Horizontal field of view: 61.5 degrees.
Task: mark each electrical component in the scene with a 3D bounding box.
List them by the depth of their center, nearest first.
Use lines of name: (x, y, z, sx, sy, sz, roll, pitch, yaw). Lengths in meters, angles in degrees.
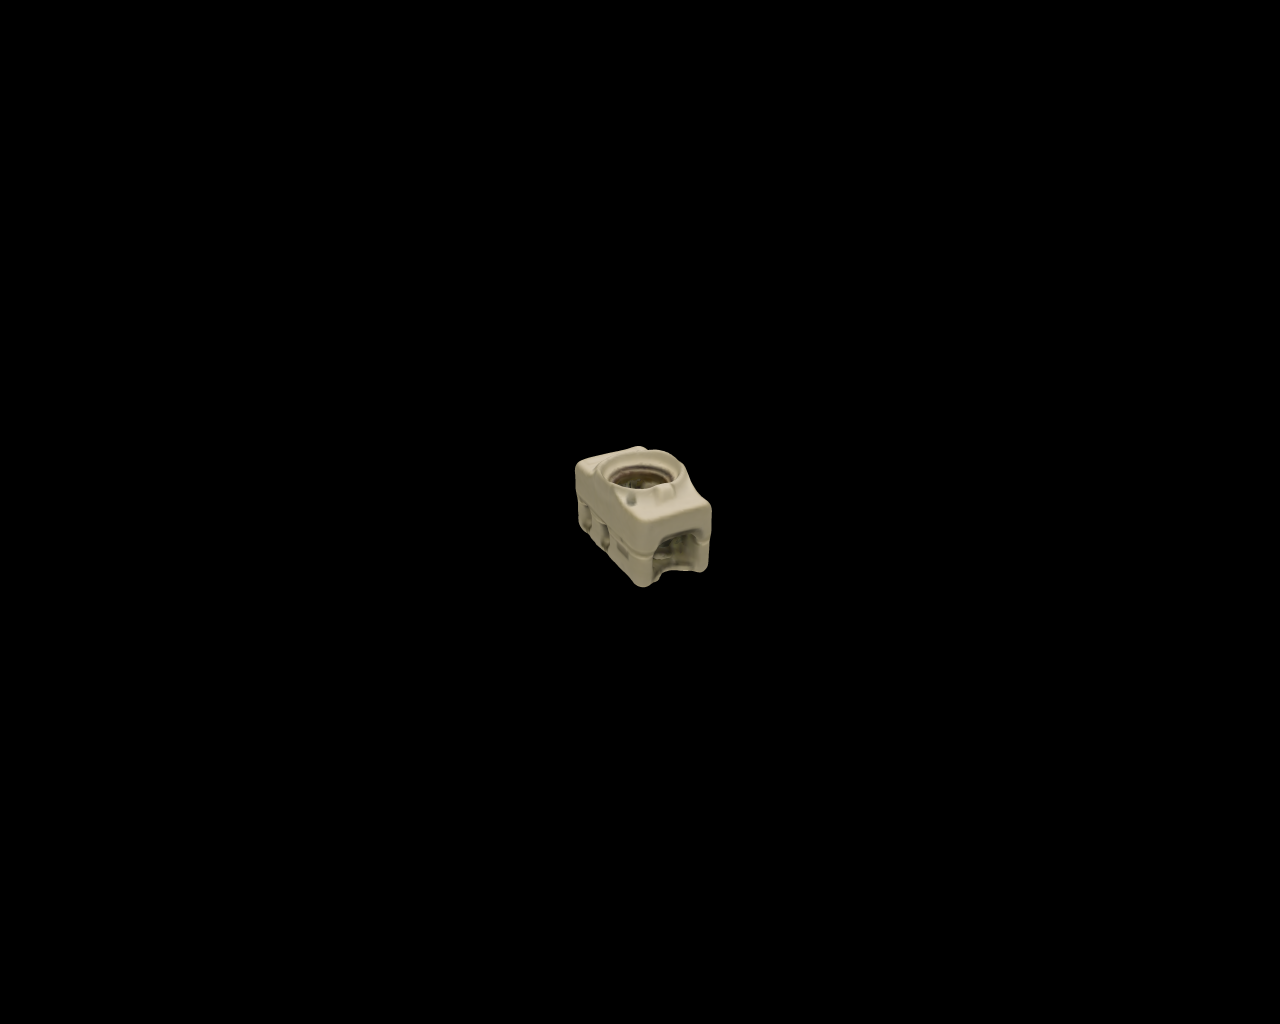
electrical component: (0.001, -0.003, 0.650, 0.050, 0.055, 0.089, -14, 32, -24)
